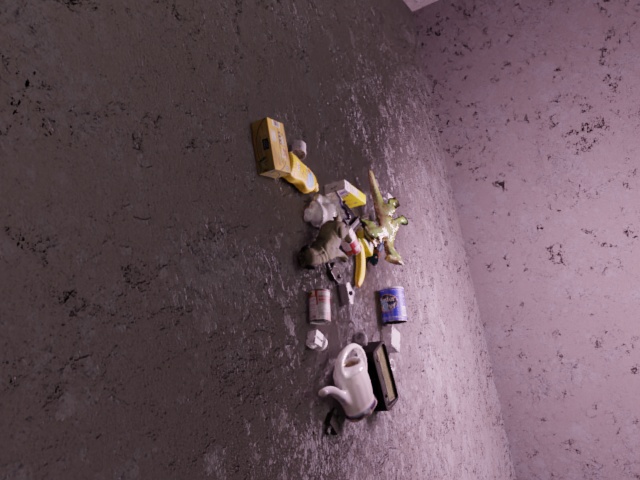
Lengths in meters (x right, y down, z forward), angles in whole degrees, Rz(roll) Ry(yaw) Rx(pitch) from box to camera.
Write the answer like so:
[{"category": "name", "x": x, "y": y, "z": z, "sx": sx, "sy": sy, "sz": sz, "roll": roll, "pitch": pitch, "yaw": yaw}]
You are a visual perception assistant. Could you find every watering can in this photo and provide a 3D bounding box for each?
[{"category": "watering can", "x": 0.089, "y": 0.472, "z": 1.627, "sx": 0.352, "sy": 0.103, "sz": 0.223, "roll": -34, "pitch": 108, "yaw": -62}]

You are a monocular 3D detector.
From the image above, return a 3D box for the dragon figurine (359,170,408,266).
[{"category": "dragon figurine", "x": 0.242, "y": -0.082, "z": 2.117, "sx": 0.246, "sy": 0.121, "sz": 0.410, "roll": -28, "pitch": 89, "yaw": -55}]

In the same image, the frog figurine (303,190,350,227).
[{"category": "frog figurine", "x": 0.005, "y": -0.090, "z": 1.796, "sx": 0.161, "sy": 0.123, "sz": 0.135, "roll": -25, "pitch": 112, "yaw": -26}]
